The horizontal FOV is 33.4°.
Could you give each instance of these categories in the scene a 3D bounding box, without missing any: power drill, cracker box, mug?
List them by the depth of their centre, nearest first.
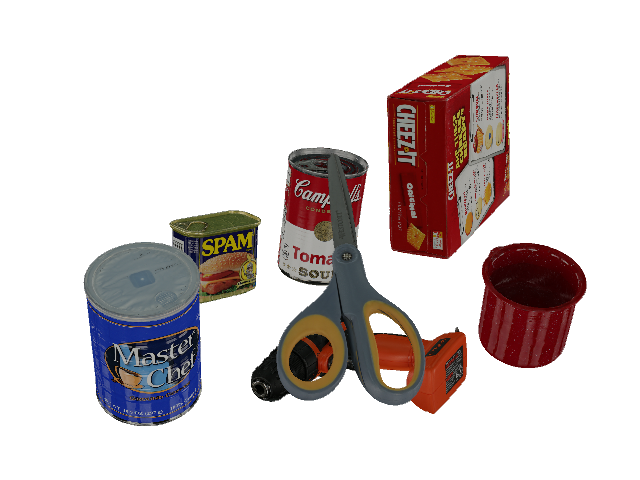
[{"bbox_3d":[0.185,0.055,0.986,0.093,0.081,0.117,-14,42,-18],"label":"mug"},{"bbox_3d":[0.043,0.126,1.095,0.188,0.057,0.184,8,24,28],"label":"power drill"},{"bbox_3d":[0.138,-0.095,1.123,0.072,0.164,0.213,6,22,25],"label":"cracker box"}]

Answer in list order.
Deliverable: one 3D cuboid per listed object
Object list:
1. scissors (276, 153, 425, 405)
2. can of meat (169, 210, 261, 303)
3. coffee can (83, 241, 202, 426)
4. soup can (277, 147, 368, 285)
[{"bbox_3d":[0.001,0.024,0.671,0.096,0.202,0.016,-17,-40,-11],"label":"scissors"},{"bbox_3d":[-0.118,0.018,1.200,0.101,0.084,0.058,-11,23,-38],"label":"can of meat"},{"bbox_3d":[-0.162,0.087,0.990,0.103,0.140,0.103,2,39,-2],"label":"coffee can"},{"bbox_3d":[0.000,-0.021,0.915,0.068,0.102,0.068,6,23,-3],"label":"soup can"}]
